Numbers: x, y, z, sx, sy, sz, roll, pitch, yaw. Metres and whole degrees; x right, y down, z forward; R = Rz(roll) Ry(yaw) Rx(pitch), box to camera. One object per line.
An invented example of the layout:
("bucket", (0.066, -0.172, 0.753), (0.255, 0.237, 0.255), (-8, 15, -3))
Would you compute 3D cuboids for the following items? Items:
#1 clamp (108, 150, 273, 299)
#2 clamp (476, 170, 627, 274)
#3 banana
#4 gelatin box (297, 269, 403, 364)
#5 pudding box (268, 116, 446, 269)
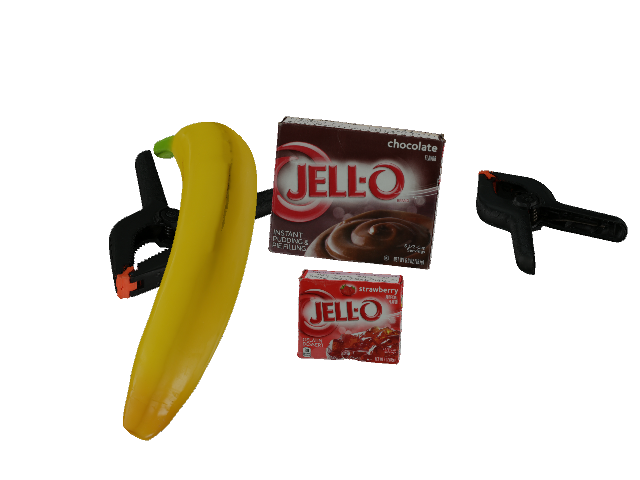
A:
("clamp", (-0.155, -0.018, 1.060), (0.165, 0.036, 0.209), (21, 41, 18))
("clamp", (0.220, -0.027, 1.066), (0.120, 0.039, 0.171), (-9, 34, -15))
("banana", (-0.059, 0.002, 0.513), (0.037, 0.198, 0.070), (26, -51, -24))
("gelatin box", (0.025, 0.065, 0.915), (0.089, 0.073, 0.030), (3, 15, 7))
("pudding box", (0.024, -0.033, 0.723), (0.113, 0.090, 0.039), (6, 16, 3))
